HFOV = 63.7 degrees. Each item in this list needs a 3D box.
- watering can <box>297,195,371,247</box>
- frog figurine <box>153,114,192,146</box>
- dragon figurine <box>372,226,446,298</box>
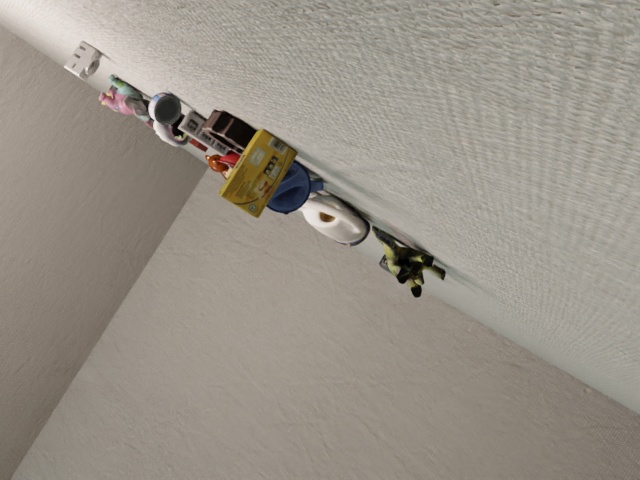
[{"bbox_3d":[0.005,-0.076,1.506,0.350,0.104,0.221,20,172,40],"label":"watering can"},{"bbox_3d":[-0.507,-0.383,1.776,0.137,0.123,0.159,10,178,-34],"label":"frog figurine"},{"bbox_3d":[0.220,0.037,1.520,0.404,0.122,0.246,44,179,-36],"label":"dragon figurine"}]
